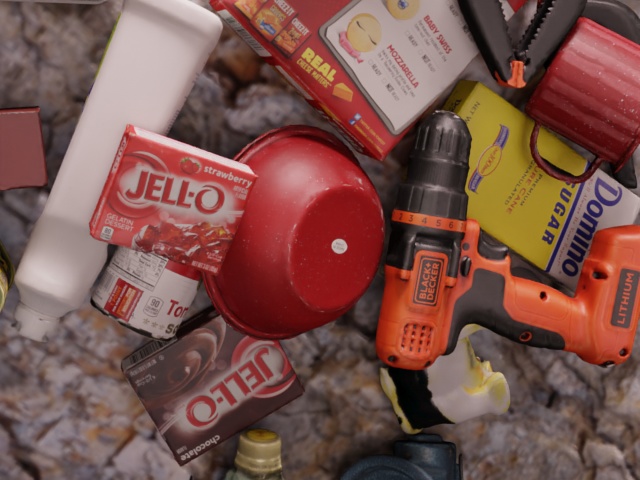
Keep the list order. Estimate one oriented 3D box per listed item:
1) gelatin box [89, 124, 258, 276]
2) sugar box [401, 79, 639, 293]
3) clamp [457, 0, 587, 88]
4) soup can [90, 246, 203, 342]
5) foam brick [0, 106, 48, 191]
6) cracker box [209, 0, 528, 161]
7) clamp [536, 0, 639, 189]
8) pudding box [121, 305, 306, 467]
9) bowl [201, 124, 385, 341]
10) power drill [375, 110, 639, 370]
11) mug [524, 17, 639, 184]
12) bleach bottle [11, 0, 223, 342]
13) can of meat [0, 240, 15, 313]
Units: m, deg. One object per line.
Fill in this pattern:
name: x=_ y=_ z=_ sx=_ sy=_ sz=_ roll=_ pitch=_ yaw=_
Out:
gelatin box: x=-0.095 y=-0.025 z=0.689 sx=0.089 sy=0.030 sz=0.073 roll=18 pitch=103 yaw=-21
sugar box: x=0.159 y=-0.039 z=0.833 sx=0.176 sy=0.048 sz=0.093 roll=31 pitch=92 yaw=-16
clamp: x=0.152 y=-0.210 z=0.728 sx=0.164 sy=0.036 sz=0.210 roll=-2 pitch=100 yaw=-7
soup can: x=-0.113 y=0.013 z=0.765 sx=0.068 sy=0.068 sz=0.102 roll=27 pitch=93 yaw=-17
foam brick: x=-0.213 y=-0.062 z=0.722 sx=0.053 sy=0.078 sz=0.051 roll=-6 pitch=100 yaw=-13
cracker box: x=0.051 y=-0.190 z=0.765 sx=0.164 sy=0.072 sz=0.213 roll=42 pitch=88 yaw=-18
clamp: x=0.226 y=-0.122 z=0.831 sx=0.171 sy=0.039 sz=0.120 roll=34 pitch=104 yaw=-4
pudding box: x=-0.080 y=0.102 z=0.805 sx=0.113 sy=0.039 sz=0.090 roll=-29 pitch=107 yaw=-6
bowl: x=-0.005 y=0.001 z=0.762 sx=0.161 sy=0.055 sz=0.162 roll=-13 pitch=110 yaw=-39
power drill: x=0.139 y=0.011 z=0.767 sx=0.187 sy=0.057 sz=0.184 roll=10 pitch=95 yaw=-10
mug: x=0.196 y=-0.098 z=0.775 sx=0.081 sy=0.093 sz=0.117 roll=30 pitch=103 yaw=6
bleach bottle: x=-0.148 y=-0.047 z=0.727 sx=0.068 sy=0.102 sz=0.251 roll=25 pitch=93 yaw=-9
can of meat: x=-0.251 y=0.007 z=0.723 sx=0.057 sy=0.084 sz=0.102 roll=-25 pitch=105 yaw=-8
